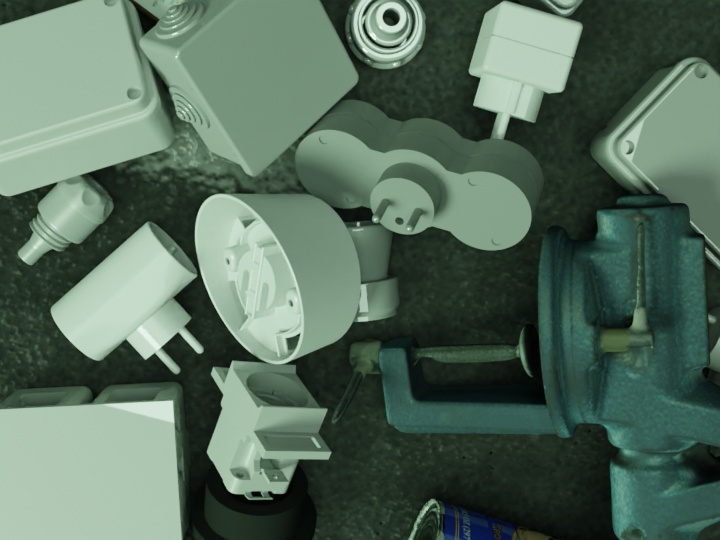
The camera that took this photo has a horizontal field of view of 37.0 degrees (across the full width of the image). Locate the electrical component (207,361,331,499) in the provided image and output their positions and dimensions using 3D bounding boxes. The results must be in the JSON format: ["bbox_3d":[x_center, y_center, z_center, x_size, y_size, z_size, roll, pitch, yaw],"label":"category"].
[{"bbox_3d":[-0.056,0.091,0.611,0.042,0.081,0.063,9,114,-33],"label":"electrical component"}]

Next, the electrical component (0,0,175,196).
[{"bbox_3d":[-0.169,-0.098,0.601,0.113,0.057,0.078,-17,72,0],"label":"electrical component"}]

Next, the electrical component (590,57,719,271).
[{"bbox_3d":[0.202,-0.061,0.632,0.113,0.057,0.078,43,93,-6],"label":"electrical component"}]

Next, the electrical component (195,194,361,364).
[{"bbox_3d":[-0.049,0.003,0.607,0.064,0.099,0.099,-12,99,-42],"label":"electrical component"}]

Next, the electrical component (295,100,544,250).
[{"bbox_3d":[0.029,-0.045,0.601,0.138,0.073,0.052,17,130,10],"label":"electrical component"}]

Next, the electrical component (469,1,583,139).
[{"bbox_3d":[0.088,-0.108,0.618,0.047,0.065,0.076,15,98,-4],"label":"electrical component"}]

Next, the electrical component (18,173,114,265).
[{"bbox_3d":[-0.176,-0.028,0.633,0.061,0.035,0.035,-44,96,6],"label":"electrical component"}]

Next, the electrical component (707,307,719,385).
[{"bbox_3d":[0.229,0.047,0.652,0.079,0.043,0.077,24,95,-5],"label":"electrical component"}]

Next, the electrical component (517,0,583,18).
[{"bbox_3d":[0.105,-0.216,0.611,0.109,0.056,0.108,38,93,-6],"label":"electrical component"}]

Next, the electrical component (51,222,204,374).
[{"bbox_3d":[-0.127,0.026,0.636,0.077,0.043,0.079,-41,96,3],"label":"electrical component"}]

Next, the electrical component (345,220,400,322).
[{"bbox_3d":[0.000,0.000,0.638,0.045,0.045,0.055,-5,97,-2],"label":"electrical component"}]

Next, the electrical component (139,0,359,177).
[{"bbox_3d":[-0.061,-0.115,0.592,0.099,0.048,0.099,-45,131,-17],"label":"electrical component"}]

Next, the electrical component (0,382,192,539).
[{"bbox_3d":[-0.155,0.165,0.642,0.105,0.060,0.186,-3,97,-2],"label":"electrical component"}]

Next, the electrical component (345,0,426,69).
[{"bbox_3d":[0.016,-0.140,0.614,0.048,0.062,0.048,0,96,-2],"label":"electrical component"}]
